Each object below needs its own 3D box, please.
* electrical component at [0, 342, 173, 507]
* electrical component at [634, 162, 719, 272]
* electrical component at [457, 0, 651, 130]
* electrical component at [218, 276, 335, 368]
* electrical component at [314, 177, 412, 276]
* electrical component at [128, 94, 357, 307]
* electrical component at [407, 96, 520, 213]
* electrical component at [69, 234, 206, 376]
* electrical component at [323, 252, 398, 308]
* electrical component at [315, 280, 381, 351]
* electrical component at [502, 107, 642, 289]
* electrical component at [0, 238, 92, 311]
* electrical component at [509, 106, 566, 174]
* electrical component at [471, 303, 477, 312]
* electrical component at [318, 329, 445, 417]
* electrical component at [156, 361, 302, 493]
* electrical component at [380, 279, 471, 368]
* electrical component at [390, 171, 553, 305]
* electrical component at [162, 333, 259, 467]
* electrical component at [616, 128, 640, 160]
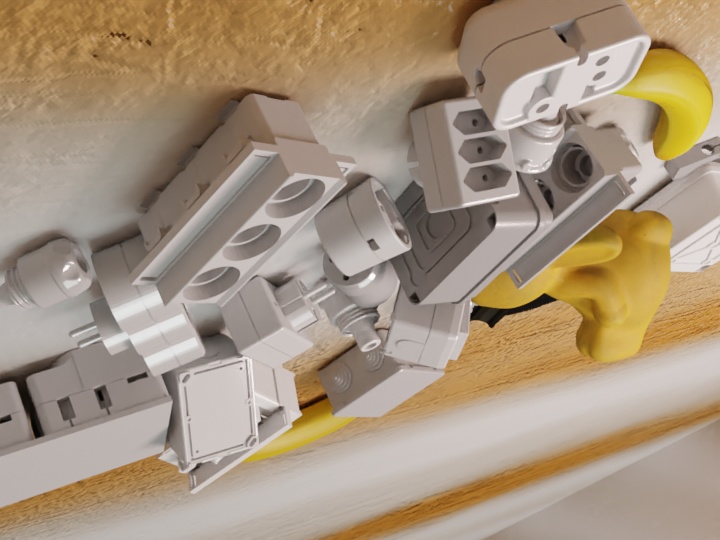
[{"bbox_3d":[-0.239,0.118,0.784,0.186,0.060,0.105,-17,156,-22],"label":"electrical component"},{"bbox_3d":[0.321,-0.047,1.010,0.109,0.056,0.109,1,148,-42],"label":"electrical component"},{"bbox_3d":[0.107,-0.128,0.615,0.095,0.059,0.053,-20,157,-14],"label":"electrical component"},{"bbox_3d":[-0.055,0.031,0.809,0.077,0.047,0.066,-30,158,9],"label":"electrical component"},{"bbox_3d":[0.001,-0.028,0.732,0.047,0.055,0.055,-28,158,14],"label":"electrical component"},{"bbox_3d":[-0.072,-0.038,0.612,0.079,0.063,0.121,2,144,-49],"label":"electrical component"},{"bbox_3d":[0.056,-0.072,0.689,0.047,0.065,0.077,-13,-177,-30],"label":"electrical component"},{"bbox_3d":[-0.151,0.031,0.697,0.074,0.052,0.138,-23,157,-7],"label":"electrical component"},{"bbox_3d":[0.000,0.000,0.803,0.045,0.045,0.055,-29,157,7],"label":"electrical component"},{"bbox_3d":[-0.004,0.034,0.851,0.048,0.062,0.048,-22,158,-10],"label":"electrical component"},{"bbox_3d":[0.145,-0.053,0.800,0.063,0.078,0.121,-12,155,-46],"label":"electrical component"},{"bbox_3d":[-0.190,0.007,0.627,0.061,0.035,0.035,-24,158,2],"label":"electrical component"},{"bbox_3d":[0.116,-0.098,0.714,0.048,0.048,0.062,-12,147,-30],"label":"electrical component"},{"bbox_3d":[0.083,0.027,0.958,0.078,0.040,0.040,-22,158,-11],"label":"electrical component"},{"bbox_3d":[0.019,0.100,1.040,0.100,0.048,0.100,-36,156,23],"label":"electrical component"},{"bbox_3d":[-0.118,0.127,0.930,0.121,0.078,0.063,-37,134,24],"label":"electrical component"},{"bbox_3d":[0.059,0.022,0.855,0.061,0.096,0.061,14,151,1],"label":"electrical component"},{"bbox_3d":[0.074,-0.033,0.766,0.057,0.078,0.113,-4,149,-38],"label":"electrical component"},{"bbox_3d":[-0.120,0.104,0.838,0.062,0.061,0.096,-13,113,-28],"label":"electrical component"},{"bbox_3d":[0.183,-0.082,0.834,0.061,0.035,0.035,-32,157,20],"label":"electrical component"}]
